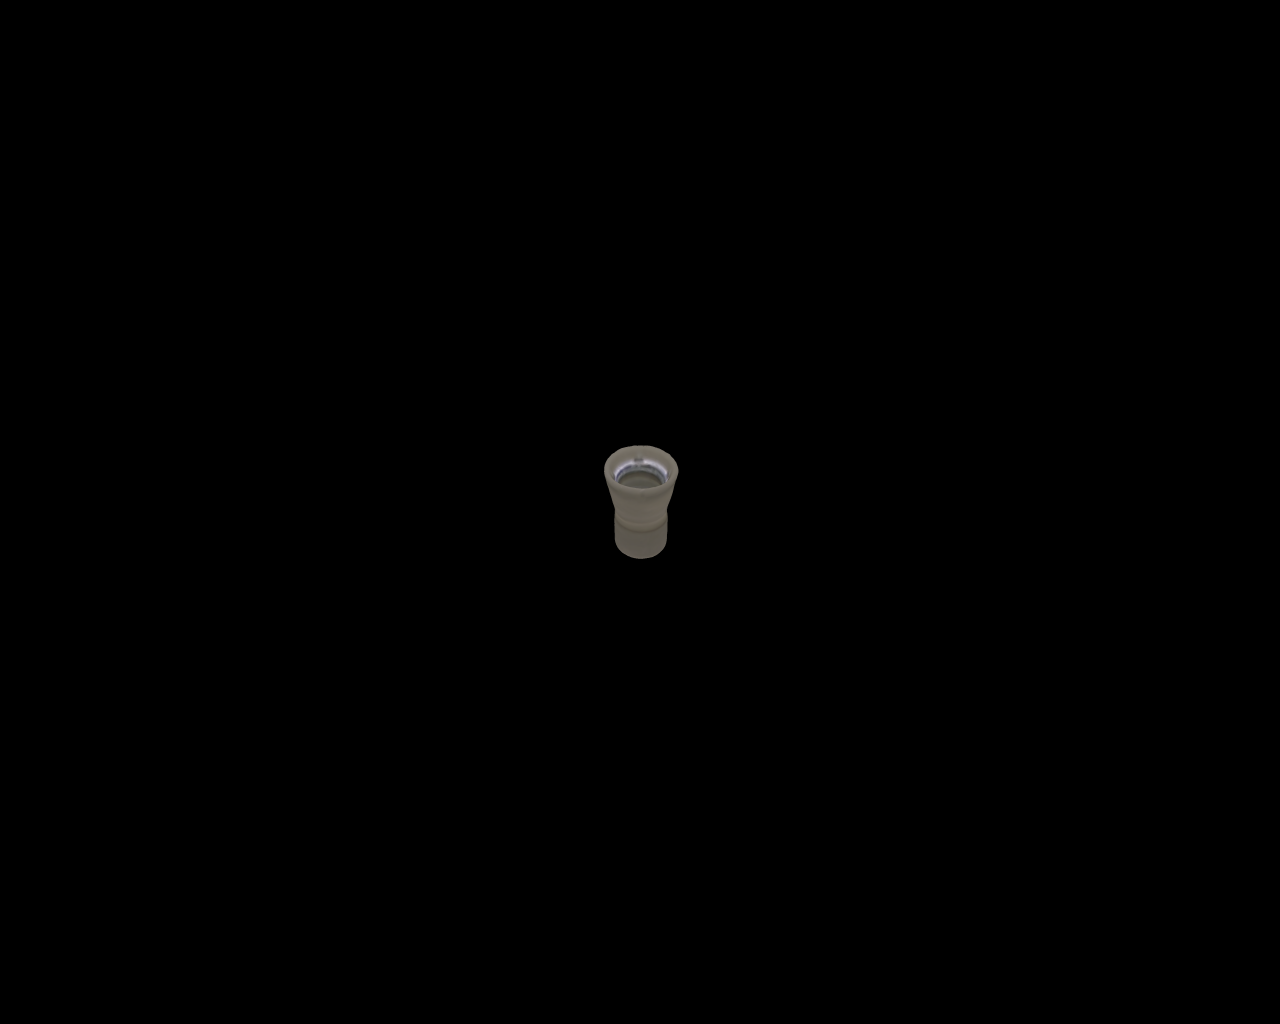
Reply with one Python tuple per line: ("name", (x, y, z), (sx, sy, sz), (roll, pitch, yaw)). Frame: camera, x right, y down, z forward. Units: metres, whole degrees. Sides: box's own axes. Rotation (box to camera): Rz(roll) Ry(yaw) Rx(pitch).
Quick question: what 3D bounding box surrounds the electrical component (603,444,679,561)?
("electrical component", (0.001, -0.003, 0.650), (0.044, 0.065, 0.044), (0, 42, 0))
